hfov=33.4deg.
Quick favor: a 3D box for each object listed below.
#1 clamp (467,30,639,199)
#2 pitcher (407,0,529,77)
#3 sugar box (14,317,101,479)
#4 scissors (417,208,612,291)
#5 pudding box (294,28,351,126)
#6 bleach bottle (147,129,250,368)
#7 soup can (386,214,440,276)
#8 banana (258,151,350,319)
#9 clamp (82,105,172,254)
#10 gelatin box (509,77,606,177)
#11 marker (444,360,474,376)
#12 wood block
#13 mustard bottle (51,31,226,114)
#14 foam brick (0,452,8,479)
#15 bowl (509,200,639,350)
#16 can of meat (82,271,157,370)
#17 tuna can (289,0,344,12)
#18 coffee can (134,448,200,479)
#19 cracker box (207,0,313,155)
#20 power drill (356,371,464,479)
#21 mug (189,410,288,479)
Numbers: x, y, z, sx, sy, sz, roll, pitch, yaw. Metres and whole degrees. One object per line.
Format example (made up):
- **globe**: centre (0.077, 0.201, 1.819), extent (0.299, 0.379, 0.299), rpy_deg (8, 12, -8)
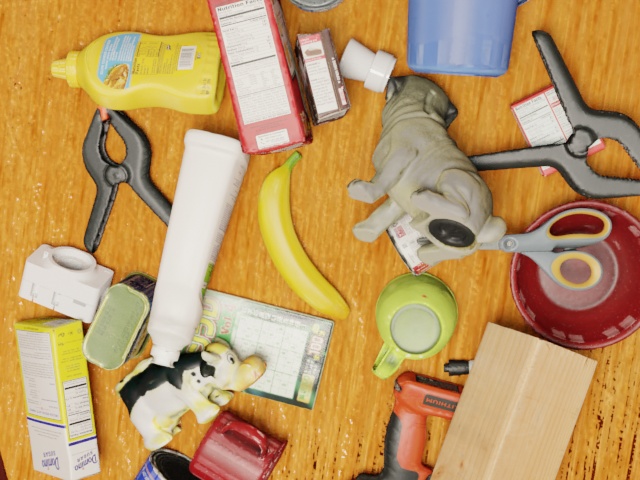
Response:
- **clamp**: centre (0.264, -0.098, 1.131), extent (0.210, 0.036, 0.165), rpy_deg (36, 102, 2)
- **pitcher**: centre (0.164, -0.294, 1.113), extent (0.149, 0.144, 0.243), rpy_deg (10, 101, 34)
- **sugar box**: centre (-0.299, 0.179, 1.214), extent (0.094, 0.048, 0.176), rpy_deg (1, 101, 48)
- **scissors**: centre (0.211, 0.021, 1.128), extent (0.202, 0.016, 0.096), rpy_deg (-14, 95, 4)
- **pudding box**: centre (0.001, -0.172, 1.140), extent (0.039, 0.113, 0.090), rpy_deg (-16, 93, -4)
- **bleach bottle**: centre (-0.140, 0.013, 1.156), extent (0.068, 0.102, 0.251), rpy_deg (14, 85, 5)
- **soup can**: centre (0.130, -0.013, 1.167), extent (0.102, 0.068, 0.068), rpy_deg (-32, 92, 8)
- **banana**: centre (-0.027, 0.003, 1.198), extent (0.069, 0.037, 0.198), rpy_deg (-17, 94, 7)
- **clamp**: centre (-0.233, -0.067, 1.211), extent (0.120, 0.039, 0.171), rpy_deg (-19, 94, 3)
- **gelatin box**: centre (0.258, -0.124, 1.164), extent (0.073, 0.030, 0.089), rpy_deg (-26, 93, 8)
- **marker**: centre (0.200, 0.143, 1.200), extent (0.121, 0.020, 0.020), rpy_deg (-2, 95, 5)
- **wood block**: centre (0.199, 0.203, 1.124), extent (0.090, 0.090, 0.206), rpy_deg (22, 87, -28)
- **mustard bottle**: centre (-0.201, -0.186, 1.175), extent (0.191, 0.058, 0.096), rpy_deg (3, 60, 5)
- **foam brick**: centre (-0.404, 0.280, 1.252), extent (0.053, 0.051, 0.078), rpy_deg (-13, 95, 8)
- **bowl**: centre (0.285, 0.036, 1.162), extent (0.162, 0.055, 0.162), rpy_deg (0, 94, 4)
- **can of meat**: centre (-0.219, 0.091, 1.200), extent (0.057, 0.084, 0.102), rpy_deg (26, 97, 2)
- **tuna can**: centre (-0.005, -0.294, 1.170), extent (0.086, 0.033, 0.086), rpy_deg (1, 96, 5)
- **coffee can**: centre (-0.185, 0.324, 1.210), extent (0.103, 0.102, 0.140), rpy_deg (33, 97, 1)
- **cracker box**: centre (-0.067, -0.197, 1.119), extent (0.072, 0.164, 0.214), rpy_deg (-14, 94, 4)
- **power drill**: centre (0.127, 0.254, 1.198), extent (0.184, 0.057, 0.188), rpy_deg (16, 96, -1)
- **mug**: centre (-0.091, 0.239, 1.193), extent (0.081, 0.117, 0.093), rpy_deg (30, 53, 7)
